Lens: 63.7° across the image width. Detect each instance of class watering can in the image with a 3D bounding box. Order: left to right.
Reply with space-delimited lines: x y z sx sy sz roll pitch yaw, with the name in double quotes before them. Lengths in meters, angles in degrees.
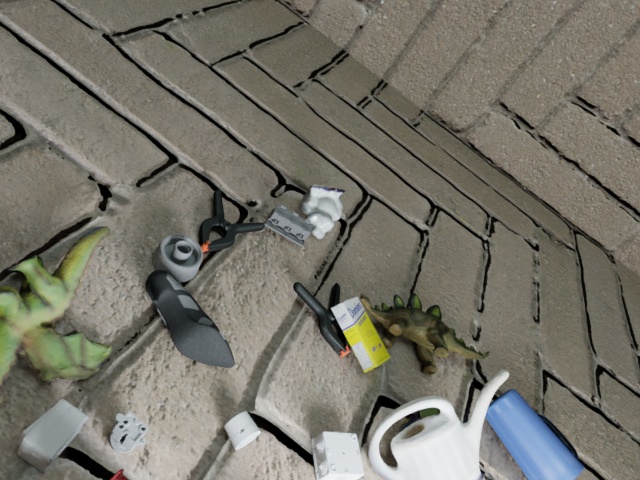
"watering can" 0.278 0.430 1.089 0.104 0.347 0.225 39 26 -87

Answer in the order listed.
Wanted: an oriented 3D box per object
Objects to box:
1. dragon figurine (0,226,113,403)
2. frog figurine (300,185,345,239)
"dragon figurine" -0.477 0.141 0.928 0.242 0.120 0.417 55 38 -5
"frog figurine" 0.005 -0.078 1.556 0.137 0.122 0.161 14 77 -41
